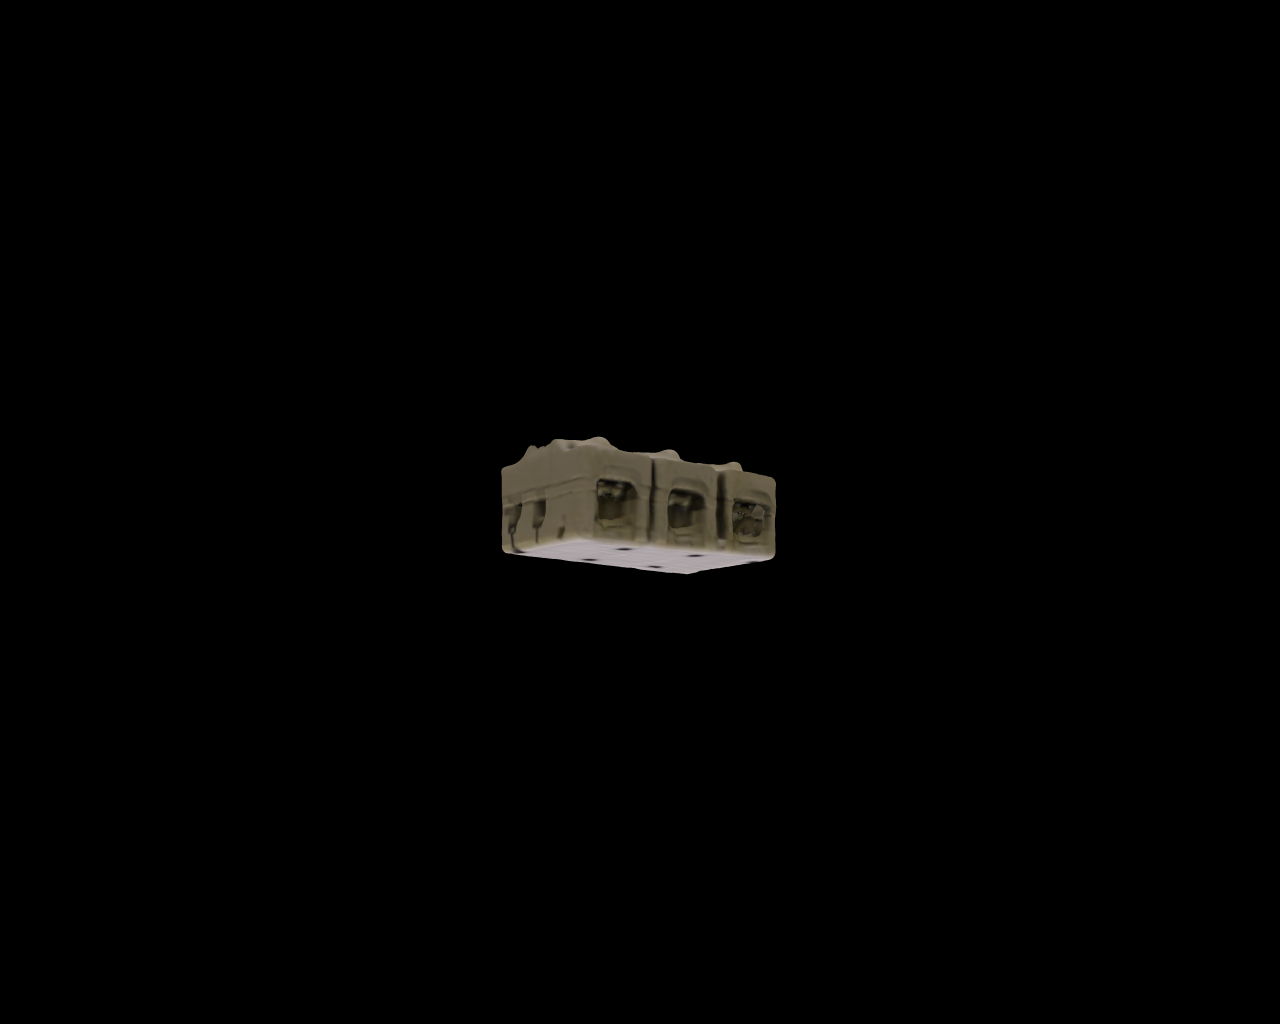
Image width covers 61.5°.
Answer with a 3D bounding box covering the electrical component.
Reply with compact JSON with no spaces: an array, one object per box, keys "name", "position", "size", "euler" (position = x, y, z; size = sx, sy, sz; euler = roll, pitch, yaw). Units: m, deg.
[{"name":"electrical component","position":[0.001,-0.003,0.650],"size":[0.150,0.061,0.089],"euler":[8,-13,-39]}]
